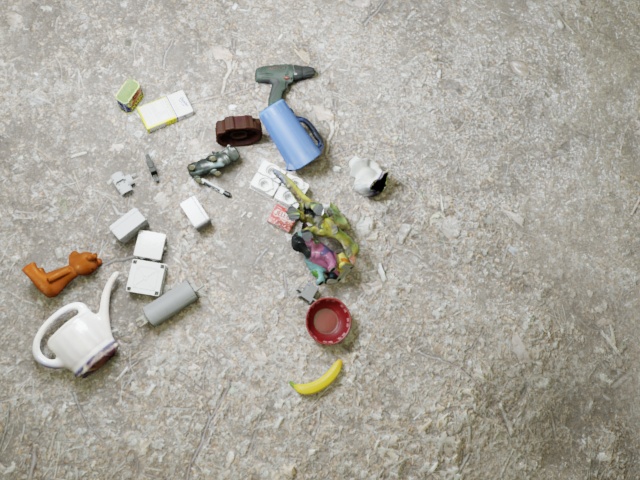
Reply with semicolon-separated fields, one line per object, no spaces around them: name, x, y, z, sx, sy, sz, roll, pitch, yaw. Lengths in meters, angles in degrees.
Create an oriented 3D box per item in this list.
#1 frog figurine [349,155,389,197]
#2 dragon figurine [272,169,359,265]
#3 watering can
frog figurine;0.168;-0.237;1.917;0.161;0.121;0.138;31;82;34
dragon figurine;0.005;-0.090;1.797;0.121;0.243;0.415;-40;74;21
watering can;-0.720;0.280;1.619;0.351;0.103;0.224;-42;89;-15
